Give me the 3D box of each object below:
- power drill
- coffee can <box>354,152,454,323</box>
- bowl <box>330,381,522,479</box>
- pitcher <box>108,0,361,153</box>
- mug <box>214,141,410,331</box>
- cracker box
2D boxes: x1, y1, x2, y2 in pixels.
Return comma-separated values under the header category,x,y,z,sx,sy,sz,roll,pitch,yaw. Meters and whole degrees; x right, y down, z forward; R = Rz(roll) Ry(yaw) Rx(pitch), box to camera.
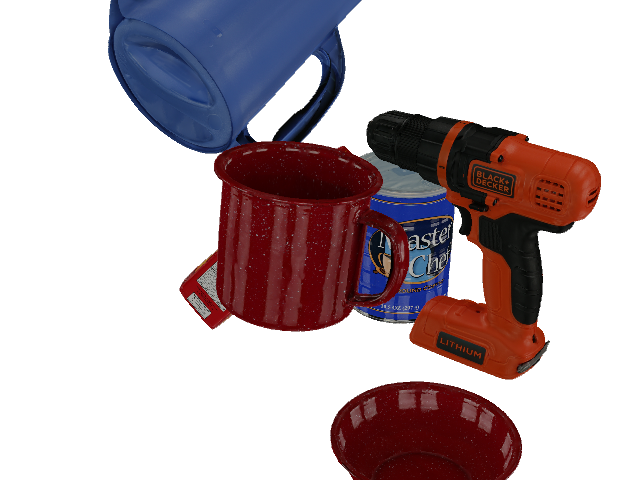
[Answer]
category,x,y,z,sx,sy,sz,roll,pitch,yaw
power drill,0.112,0.001,0.810,0.185,0.188,0.057,21,36,32
coffee can,0.078,-0.005,1.038,0.103,0.140,0.103,1,27,-1
bowl,0.089,0.188,0.914,0.162,0.055,0.162,0,28,0
pitcher,-0.047,-0.187,0.909,0.145,0.149,0.242,25,58,30
mug,-0.005,0.001,0.593,0.117,0.081,0.093,17,26,21
cracker box,-0.051,-0.007,1.256,0.214,0.072,0.164,-42,0,29
